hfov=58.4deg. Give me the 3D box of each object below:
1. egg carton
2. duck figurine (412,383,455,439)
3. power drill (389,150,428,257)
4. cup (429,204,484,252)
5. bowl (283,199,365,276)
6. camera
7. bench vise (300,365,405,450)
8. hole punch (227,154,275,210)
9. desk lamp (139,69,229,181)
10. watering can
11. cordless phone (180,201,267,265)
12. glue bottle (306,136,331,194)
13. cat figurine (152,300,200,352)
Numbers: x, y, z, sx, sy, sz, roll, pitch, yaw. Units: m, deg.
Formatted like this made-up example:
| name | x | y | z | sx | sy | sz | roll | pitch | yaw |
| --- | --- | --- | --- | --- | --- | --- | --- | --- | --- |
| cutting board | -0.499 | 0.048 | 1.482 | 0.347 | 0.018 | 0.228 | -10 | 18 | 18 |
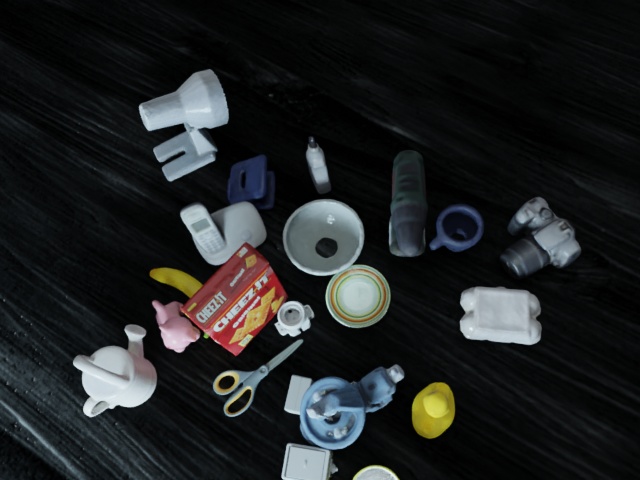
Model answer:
| name | x | y | z | sx | sy | sz | roll | pitch | yaw |
| --- | --- | --- | --- | --- | --- | --- | --- | --- | --- |
| egg carton | 0.343 | 0.143 | 1.092 | 0.150 | 0.069 | 0.107 | 3 | 68 | 8 |
| duck figurine | 0.206 | 0.304 | 1.033 | 0.077 | 0.086 | 0.105 | 23 | 72 | 15 |
| power drill | 0.172 | -0.046 | 1.112 | 0.075 | 0.208 | 0.229 | -1 | 68 | 7 |
| cup | 0.266 | -0.006 | 1.147 | 0.118 | 0.095 | 0.091 | -35 | 68 | -8 |
| bowl | 0.011 | 0.004 | 1.183 | 0.167 | 0.075 | 0.167 | -2 | 68 | 6 |
| camera | 0.417 | 0.004 | 1.123 | 0.137 | 0.101 | 0.143 | -31 | 68 | -6 |
| bench vise | 0.044 | 0.269 | 0.993 | 0.121 | 0.220 | 0.207 | 38 | 77 | 19 |
| hole punch | -0.153 | -0.121 | 1.243 | 0.101 | 0.091 | 0.108 | -4 | 68 | 5 |
| desk lamp | -0.288 | -0.251 | 1.244 | 0.203 | 0.214 | 0.117 | -29 | 68 | -5 |
| watering can | -0.384 | 0.241 | 1.066 | 0.100 | 0.194 | 0.173 | 4 | 68 | 8 |
| cordless phone | -0.196 | -0.034 | 1.162 | 0.147 | 0.185 | 0.094 | -28 | 67 | -5 |
| glue bottle | -0.007 | -0.166 | 1.201 | 0.037 | 0.173 | 0.078 | -19 | 67 | -1 |
| cat figurine | -0.288 | 0.169 | 1.126 | 0.067 | 0.118 | 0.127 | -38 | 69 | -9 |
